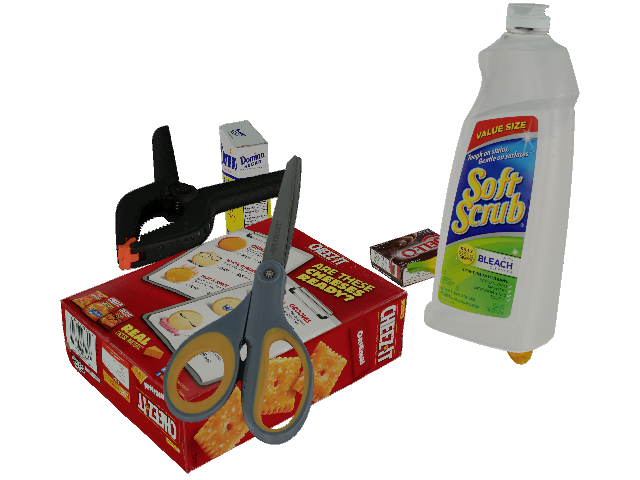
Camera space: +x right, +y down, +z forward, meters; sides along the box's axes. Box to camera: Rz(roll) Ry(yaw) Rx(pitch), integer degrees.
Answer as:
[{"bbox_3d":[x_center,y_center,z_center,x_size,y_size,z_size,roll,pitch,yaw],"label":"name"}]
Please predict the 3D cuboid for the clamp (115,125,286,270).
[{"bbox_3d":[-0.143,-0.043,1.044,0.165,0.036,0.209,24,42,22],"label":"clamp"}]

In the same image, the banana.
[{"bbox_3d":[0.173,0.062,1.116,0.069,0.037,0.198,-37,40,-11],"label":"banana"}]

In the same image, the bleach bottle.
[{"bbox_3d":[0.137,-0.049,0.796,0.103,0.251,0.067,15,21,38],"label":"bleach bottle"}]

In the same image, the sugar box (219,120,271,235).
[{"bbox_3d":[-0.092,-0.050,1.318,0.048,0.176,0.093,-12,26,-15],"label":"sugar box"}]

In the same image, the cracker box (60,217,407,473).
[{"bbox_3d":[-0.065,0.071,0.825,0.213,0.072,0.164,-23,38,-36],"label":"cracker box"}]

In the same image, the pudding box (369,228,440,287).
[{"bbox_3d":[0.145,0.025,1.612,0.113,0.039,0.090,-19,28,-24],"label":"pudding box"}]

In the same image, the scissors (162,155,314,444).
[{"bbox_3d":[-0.049,0.032,0.647,0.096,0.202,0.016,-8,-36,0],"label":"scissors"}]
